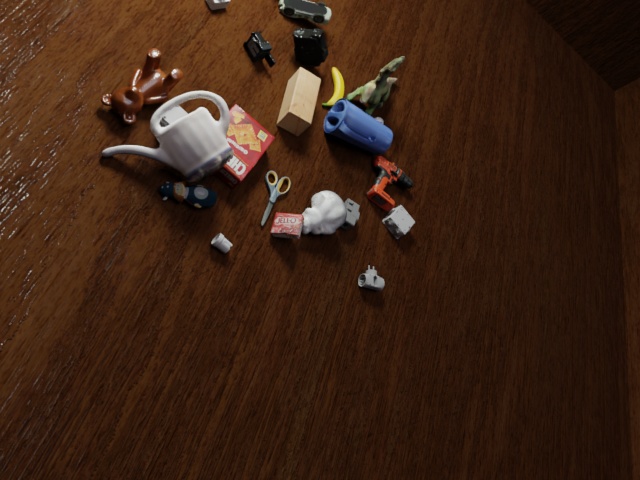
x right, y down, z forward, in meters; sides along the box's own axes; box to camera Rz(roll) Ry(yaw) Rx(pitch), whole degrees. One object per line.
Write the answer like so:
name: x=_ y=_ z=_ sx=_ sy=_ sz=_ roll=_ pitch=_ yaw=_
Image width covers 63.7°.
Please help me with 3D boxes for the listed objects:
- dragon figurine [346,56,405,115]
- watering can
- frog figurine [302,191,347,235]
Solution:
dragon figurine: x=0.248 y=-0.603 z=1.956 sx=0.122 sy=0.239 sz=0.418 roll=47 pitch=53 yaw=-4
watering can: x=-0.384 y=-0.252 z=1.394 sx=0.349 sy=0.104 sz=0.222 roll=-35 pitch=102 yaw=-7
frog figurine: x=0.005 y=-0.082 z=1.627 sx=0.161 sy=0.122 sz=0.136 roll=-20 pitch=103 yaw=-51
